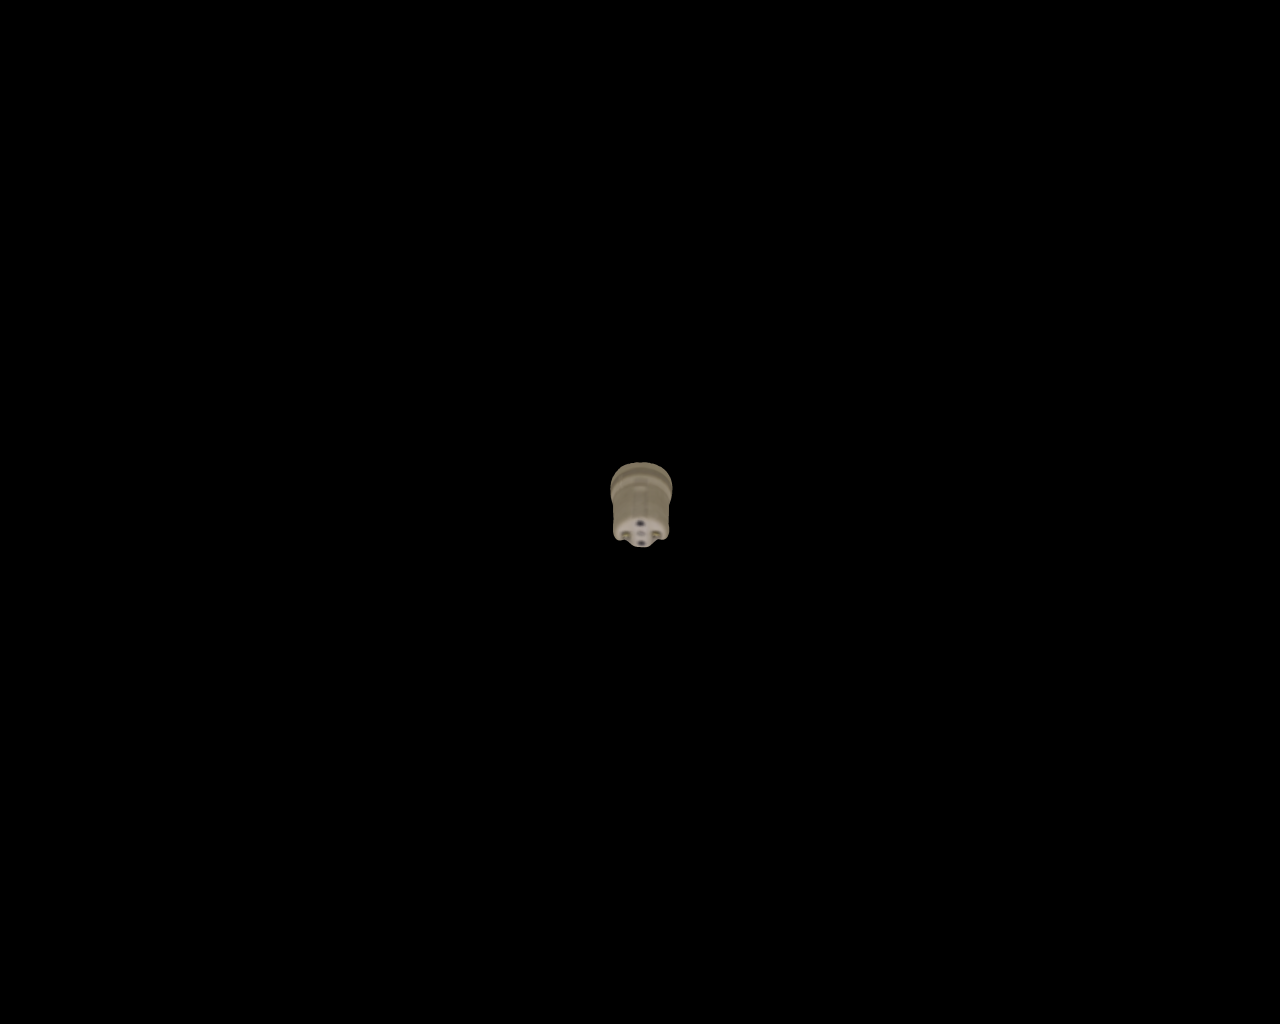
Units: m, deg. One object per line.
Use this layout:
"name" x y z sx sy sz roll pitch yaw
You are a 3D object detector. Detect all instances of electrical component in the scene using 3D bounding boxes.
"electrical component" 0.001 -0.003 0.650 0.040 0.040 0.046 0 44 0
